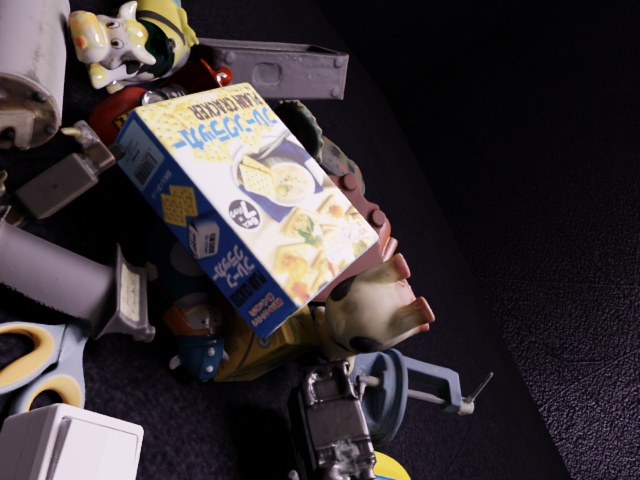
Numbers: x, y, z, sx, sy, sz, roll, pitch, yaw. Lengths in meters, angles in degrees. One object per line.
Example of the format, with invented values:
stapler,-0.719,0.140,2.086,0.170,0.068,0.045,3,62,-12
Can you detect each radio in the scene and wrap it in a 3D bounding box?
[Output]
radio,-0.079,-0.252,0.797,0.131,0.229,0.073,39,-49,51

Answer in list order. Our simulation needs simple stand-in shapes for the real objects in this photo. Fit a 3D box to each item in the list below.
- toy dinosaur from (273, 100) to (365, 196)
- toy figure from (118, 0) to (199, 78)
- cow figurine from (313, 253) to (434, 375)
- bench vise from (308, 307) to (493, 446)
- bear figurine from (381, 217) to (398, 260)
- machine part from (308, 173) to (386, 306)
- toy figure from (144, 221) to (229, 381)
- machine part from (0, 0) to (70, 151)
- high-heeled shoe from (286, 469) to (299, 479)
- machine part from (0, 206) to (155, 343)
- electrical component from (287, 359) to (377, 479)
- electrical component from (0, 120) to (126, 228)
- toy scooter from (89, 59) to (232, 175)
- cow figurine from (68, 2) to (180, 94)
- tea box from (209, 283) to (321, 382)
toy dinosaur,0.005,-0.114,0.914,0.404,0.131,0.192,35,19,-42
toy figure,-0.229,-0.300,0.729,0.089,0.082,0.180,10,57,-42
cow figurine,0.045,0.088,0.564,0.194,0.127,0.085,67,1,-74
bench vise,0.090,0.171,0.703,0.240,0.128,0.224,16,42,-13
bear figurine,0.074,0.052,0.950,0.132,0.120,0.196,144,-51,-69
machine part,-0.001,-0.002,0.659,0.179,0.056,0.179,5,79,-26
toy figure,-0.125,0.054,0.504,0.057,0.064,0.154,101,-32,-62
machine part,-0.258,-0.160,0.454,0.079,0.079,0.243,36,30,-49
high-heeled shoe,-0.051,0.283,0.378,0.249,0.086,0.145,-46,137,-53
machine part,-0.183,0.026,0.393,0.138,0.039,0.084,33,31,-43
electrical component,0.007,0.197,0.532,0.134,0.058,0.115,104,-23,-55
electrical component,-0.203,-0.050,0.411,0.045,0.102,0.078,55,-6,-17
toy scooter,-0.162,-0.139,0.572,0.075,0.135,0.184,57,20,-12
cow figurine,-0.194,-0.196,0.551,0.167,0.098,0.068,-135,-148,-75
tea box,-0.079,0.050,0.560,0.068,0.098,0.170,20,44,-59
